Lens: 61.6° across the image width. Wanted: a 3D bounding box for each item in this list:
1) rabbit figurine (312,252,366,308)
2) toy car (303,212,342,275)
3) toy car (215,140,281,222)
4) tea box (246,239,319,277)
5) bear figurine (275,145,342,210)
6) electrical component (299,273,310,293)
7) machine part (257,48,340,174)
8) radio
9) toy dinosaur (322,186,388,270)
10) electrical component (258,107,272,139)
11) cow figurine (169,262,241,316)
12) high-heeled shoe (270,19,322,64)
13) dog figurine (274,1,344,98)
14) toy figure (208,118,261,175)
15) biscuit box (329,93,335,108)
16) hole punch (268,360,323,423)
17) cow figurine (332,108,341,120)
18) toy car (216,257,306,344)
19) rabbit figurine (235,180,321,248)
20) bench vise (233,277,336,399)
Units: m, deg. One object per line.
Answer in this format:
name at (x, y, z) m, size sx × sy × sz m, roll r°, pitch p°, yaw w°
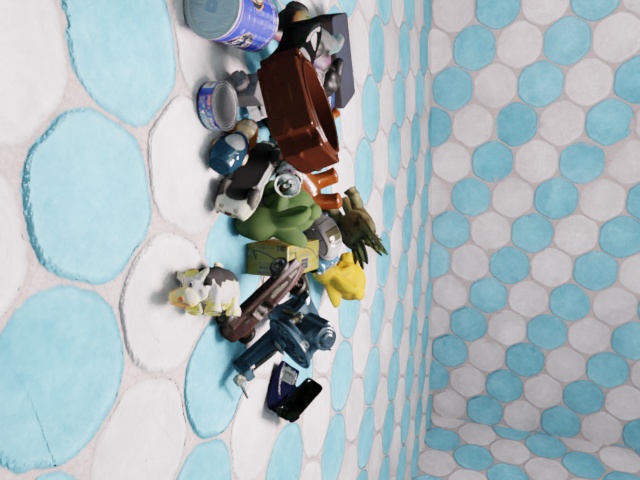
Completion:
rabbit figurine at (0.037, 0.104, 1.432) m, size 0.173 × 0.122 × 0.162 m, roll 34°, pitch 25°, yaw -40°
toy car at (-0.003, -0.004, 1.264) m, size 0.109 × 0.103 × 0.161 m, roll -29°, pitch 92°, yaw -41°
toy car at (-0.132, -0.118, 1.010) m, size 0.056 × 0.074 × 0.202 m, roll 104°, pitch 6°, yaw -49°
tea box at (-0.076, 0.035, 1.154) m, size 0.169 × 0.098 × 0.068 m, roll -13°, pitch 106°, yaw -66°
bear figurine at (-0.031, -0.157, 1.213) m, size 0.195 × 0.132 × 0.120 m, roll 73°, pitch 8°, yaw -51°
electrical component at (-0.054, 0.092, 1.301) m, size 0.078 × 0.045 × 0.102 m, roll -107°, pitch -178°, yaw -47°
machine part at (-0.033, -0.239, 1.014) m, size 0.201 × 0.087 × 0.201 m, roll 24°, pitch 51°, yaw -73°
radio at (0.034, -0.470, 1.406) m, size 0.131 × 0.073 × 0.229 m, roll -59°, pitch 147°, yaw -52°
toy dinosaur at (0.092, -0.030, 1.351) m, size 0.198 × 0.105 × 0.471 m, roll 58°, pitch 1°, yaw 1°
electrical component at (-0.099, -0.274, 1.108) m, size 0.119 × 0.048 × 0.075 m, roll 60°, pitch 26°, yaw -9°
cow figurine at (-0.190, 0.078, 0.904) m, size 0.167 × 0.068 × 0.098 m, roll 38°, pitch 52°, yaw -69°
high-heeled shoe at (-0.028, -0.370, 1.125) m, size 0.086 × 0.145 × 0.248 m, roll 62°, pitch 15°, yaw 13°
dog figurine at (-0.036, -0.415, 1.193) m, size 0.219 × 0.109 × 0.191 m, roll -16°, pitch 111°, yaw -63°
toy figure at (-0.149, -0.178, 0.982) m, size 0.064 × 0.058 × 0.154 m, roll 54°, pitch 42°, yaw -28°
biscuit box at (0.001, -0.322, 1.352) m, size 0.059 × 0.063 × 0.202 m, roll -28°, pitch 119°, yaw -67°
hole punch at (-0.071, 0.352, 1.253) m, size 0.116 × 0.092 × 0.142 m, roll -49°, pitch 152°, yaw -10°
cow figurine at (-0.020, -0.263, 1.217) m, size 0.127 × 0.085 × 0.195 m, roll -46°, pitch -179°, yaw -11°
toy car at (-0.106, 0.117, 1.024) m, size 0.202 × 0.053 × 0.089 m, roll -42°, pitch 132°, yaw -7°
rabbit figurine at (-0.087, -0.035, 1.079) m, size 0.170 × 0.159 × 0.121 m, roll -28°, pitch 130°, yaw -49°
bench vise at (-0.089, 0.202, 1.093) m, size 0.240 × 0.224 × 0.128 m, roll -37°, pitch 129°, yaw -24°
